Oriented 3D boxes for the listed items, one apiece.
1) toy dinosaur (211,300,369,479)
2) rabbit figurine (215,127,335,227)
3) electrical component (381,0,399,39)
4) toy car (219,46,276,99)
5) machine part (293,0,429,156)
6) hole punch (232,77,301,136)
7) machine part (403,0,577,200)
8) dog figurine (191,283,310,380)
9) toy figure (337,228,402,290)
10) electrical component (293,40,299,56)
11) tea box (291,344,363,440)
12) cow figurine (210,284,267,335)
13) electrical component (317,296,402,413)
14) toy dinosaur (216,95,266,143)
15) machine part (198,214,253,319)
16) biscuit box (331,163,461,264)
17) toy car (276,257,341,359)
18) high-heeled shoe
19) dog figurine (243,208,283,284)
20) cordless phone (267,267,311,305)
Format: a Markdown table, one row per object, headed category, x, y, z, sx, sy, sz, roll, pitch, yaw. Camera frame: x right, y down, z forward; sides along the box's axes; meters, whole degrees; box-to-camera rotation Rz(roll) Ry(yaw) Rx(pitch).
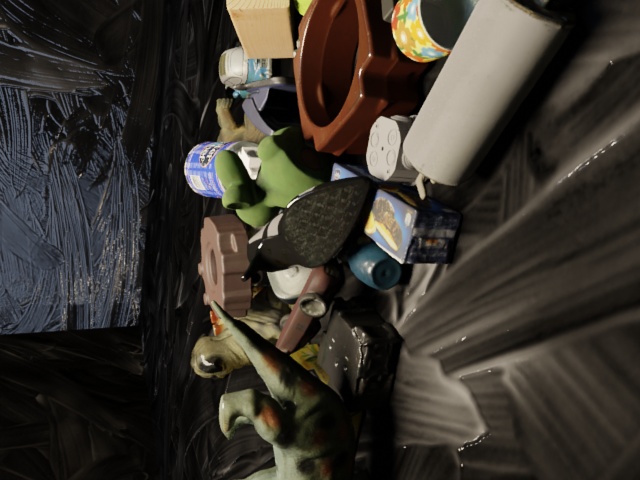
| category | x | y | z | sx | sy | sz | roll | pitch | yaw |
| --- | --- | --- | --- | --- | --- | --- | --- | --- | --- |
| toy dinosaur | -0.020 | 0.255 | 0.658 | 0.131 | 0.192 | 0.404 | -140 | 44 | -65 |
| rabbit figurine | -0.070 | -0.070 | 0.763 | 0.170 | 0.159 | 0.121 | -40 | 57 | 40 |
| electrical component | 0.098 | -0.249 | 0.580 | 0.021 | 0.063 | 0.094 | -37 | 49 | 57 |
| toy car | -0.151 | -0.341 | 1.082 | 0.162 | 0.103 | 0.109 | -166 | 76 | -67 |
| machine part | 0.044 | -0.223 | 0.675 | 0.201 | 0.087 | 0.201 | 139 | 127 | -61 |
| hole punch | -0.053 | -0.204 | 0.843 | 0.116 | 0.142 | 0.092 | 18 | 111 | 53 |
| machine part | 0.141 | -0.133 | 0.474 | 0.243 | 0.079 | 0.079 | 114 | 146 | -44 |
| dog figurine | -0.133 | 0.151 | 0.939 | 0.172 | 0.190 | 0.121 | -113 | 33 | -43 |
| toy figure | 0.053 | 0.019 | 0.691 | 0.155 | 0.058 | 0.064 | -138 | 58 | -64 |
| electrical component | -0.007 | -0.285 | 0.834 | 0.102 | 0.045 | 0.078 | -139 | 54 | -59 |
| tea box | -0.007 | 0.243 | 0.809 | 0.170 | 0.068 | 0.098 | -132 | 47 | -57 |
| cow figurine | -0.157 | 0.167 | 1.102 | 0.086 | 0.127 | 0.194 | -126 | 28 | -53 |
| electrical component | 0.047 | 0.156 | 0.705 | 0.115 | 0.058 | 0.134 | -134 | 49 | -59 |
| toy dinosaur | -0.160 | -0.188 | 1.097 | 0.472 | 0.105 | 0.198 | -163 | 75 | -64 |
| machine part | -0.160 | 0.043 | 0.899 | 0.179 | 0.056 | 0.179 | 176 | 90 | -66 |
| biscuit box | 0.077 | -0.037 | 0.631 | 0.203 | 0.063 | 0.059 | -138 | 54 | -58 |
| toy car | -0.020 | 0.105 | 0.732 | 0.089 | 0.053 | 0.202 | -79 | 11 | -50 |
| high-heeled shoe | -0.012 | -0.022 | 0.697 | 0.249 | 0.145 | 0.086 | -33 | 100 | 30 |
| dog figurine | -0.109 | -0.010 | 0.990 | 0.219 | 0.108 | 0.191 | -135 | 49 | -61 |
| cordless phone | -0.002 | -0.002 | 0.802 | 0.184 | 0.088 | 0.147 | -46 | 46 | 32 |
